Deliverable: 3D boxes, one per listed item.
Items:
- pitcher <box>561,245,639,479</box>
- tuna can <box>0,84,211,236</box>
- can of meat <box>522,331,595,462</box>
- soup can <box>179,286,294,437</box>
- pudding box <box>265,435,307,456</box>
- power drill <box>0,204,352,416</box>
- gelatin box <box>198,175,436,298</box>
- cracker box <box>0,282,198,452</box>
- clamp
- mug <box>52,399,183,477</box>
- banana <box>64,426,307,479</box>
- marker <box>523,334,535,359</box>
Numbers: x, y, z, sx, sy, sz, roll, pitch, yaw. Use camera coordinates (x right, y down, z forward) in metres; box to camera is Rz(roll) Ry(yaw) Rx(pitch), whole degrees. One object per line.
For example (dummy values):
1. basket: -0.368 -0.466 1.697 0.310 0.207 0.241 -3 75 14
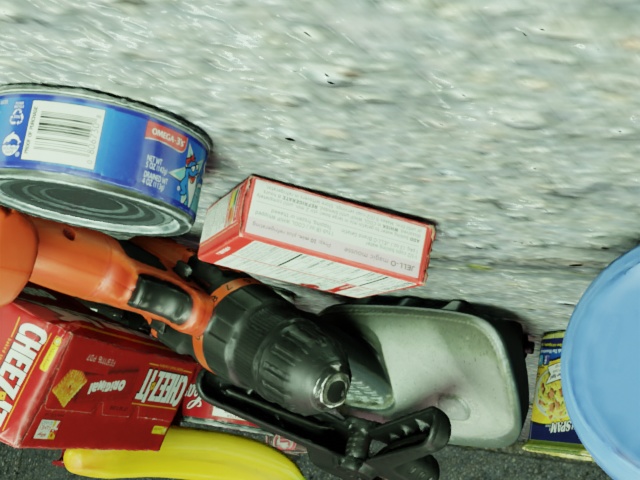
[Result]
1. pitcher: 0.199 0.082 0.482 0.149 0.145 0.242 -28 152 16
2. tuna can: -0.086 -0.027 0.400 0.086 0.034 0.086 9 169 2
3. can of meat: 0.185 0.106 0.720 0.057 0.084 0.102 13 168 -18
4. soup can: -0.058 0.084 0.762 0.068 0.102 0.068 9 169 2
5. pudding box: -0.024 0.121 0.891 0.039 0.113 0.090 7 169 -5
6. power drill: -0.095 0.023 0.505 0.187 0.057 0.185 24 179 -43
7. gelatin box: -0.003 0.001 0.484 0.089 0.030 0.073 14 167 -17
8. cracker box: -0.199 0.046 0.622 0.214 0.072 0.164 24 177 20
9. clamp: 0.016 0.134 0.709 0.165 0.036 0.210 12 158 19
10. mug: -0.145 0.124 0.767 0.093 0.081 0.117 1 164 17
11. banana: -0.086 0.146 0.716 0.197 0.037 0.070 15 174 -32
12. marker: 0.101 0.075 0.801 0.121 0.020 0.020 4 168 26
